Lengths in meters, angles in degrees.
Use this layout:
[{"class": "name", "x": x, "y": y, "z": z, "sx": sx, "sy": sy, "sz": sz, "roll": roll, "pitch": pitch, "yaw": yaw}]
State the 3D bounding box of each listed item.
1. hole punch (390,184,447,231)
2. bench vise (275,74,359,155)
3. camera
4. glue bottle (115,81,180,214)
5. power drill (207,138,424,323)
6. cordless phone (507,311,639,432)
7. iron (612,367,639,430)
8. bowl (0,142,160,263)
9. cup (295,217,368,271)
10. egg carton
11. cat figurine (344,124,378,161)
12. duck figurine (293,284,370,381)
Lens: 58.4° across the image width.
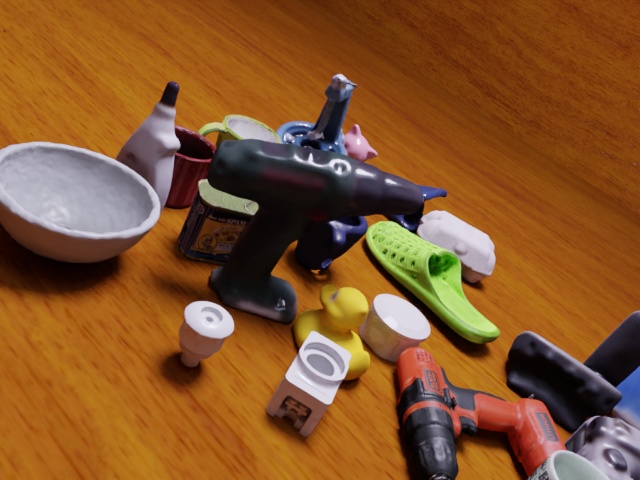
[{"class": "hole punch", "x": 0.172, "y": -0.080, "z": 1.087, "sx": 0.101, "sy": 0.091, "sz": 0.109, "roll": 41, "pitch": 29, "yaw": 22}, {"class": "bench vise", "x": -0.003, "y": -0.181, "z": 0.946, "sx": 0.121, "sy": 0.219, "sz": 0.207, "roll": 26, "pitch": 27, "yaw": -7}, {"class": "camera", "x": 0.340, "y": 0.274, "z": 0.625, "sx": 0.136, "sy": 0.100, "sz": 0.143, "roll": 36, "pitch": 27, "yaw": 13}, {"class": "glue bottle", "x": -0.199, "y": -0.108, "z": 0.677, "sx": 0.078, "sy": 0.173, "sz": 0.037, "roll": 38, "pitch": 28, "yaw": 16}, {"class": "power drill", "x": -0.027, "y": -0.012, "z": 0.641, "sx": 0.230, "sy": 0.208, "sz": 0.075, "roll": 20, "pitch": 28, "yaw": -18}, {"class": "cordless phone", "x": 0.352, "y": 0.146, "z": 0.765, "sx": 0.147, "sy": 0.185, "sz": 0.094, "roll": 34, "pitch": 27, "yaw": 10}, {"class": "iron", "x": 0.537, "y": 0.249, "z": 0.818, "sx": 0.257, "sy": 0.141, "sz": 0.119, "roll": 43, "pitch": 29, "yaw": 25}, {"class": "bowl", "x": -0.256, "y": -0.028, "z": 0.591, "sx": 0.168, "sy": 0.074, "sz": 0.167, "roll": 23, "pitch": 27, "yaw": -12}, {"class": "cup", "x": 0.007, "y": 0.003, "z": 0.776, "sx": 0.092, "sy": 0.095, "sz": 0.117, "roll": 22, "pitch": 27, "yaw": -15}, {"class": "egg carton", "x": 0.242, "y": 0.010, "z": 1.024, "sx": 0.150, "sy": 0.069, "sz": 0.107, "roll": 30, "pitch": 26, "yaw": 1}, {"class": "cat figurine", "x": 0.042, "y": -0.176, "z": 1.098, "sx": 0.127, "sy": 0.117, "sz": 0.067, "roll": 43, "pitch": 30, "yaw": 26}, {"class": "duck figurine", "x": 0.025, "y": 0.096, "z": 0.640, "sx": 0.078, "sy": 0.086, "sz": 0.104, "roll": -1, "pitch": 39, "yaw": -45}]
